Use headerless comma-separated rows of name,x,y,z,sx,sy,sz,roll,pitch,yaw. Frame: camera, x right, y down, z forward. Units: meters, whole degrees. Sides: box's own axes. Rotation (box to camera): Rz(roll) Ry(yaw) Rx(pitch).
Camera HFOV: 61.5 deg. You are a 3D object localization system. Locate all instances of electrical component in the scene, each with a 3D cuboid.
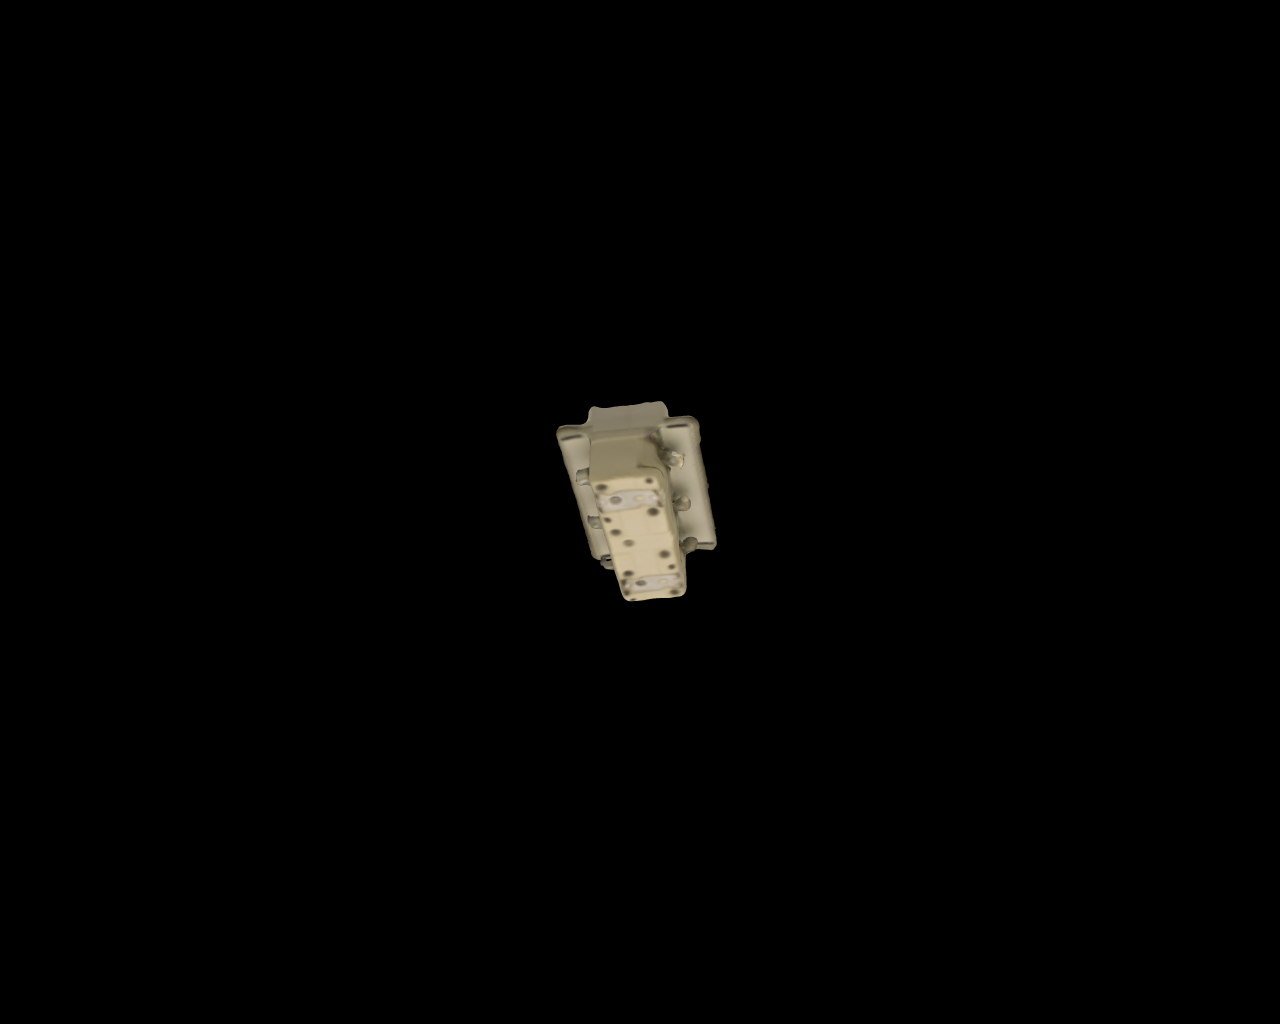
electrical component,0.001,-0.003,0.650,0.079,0.063,0.121,-5,-40,6
